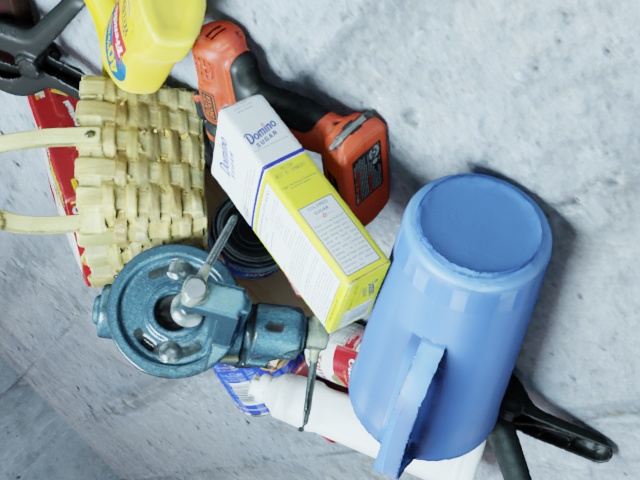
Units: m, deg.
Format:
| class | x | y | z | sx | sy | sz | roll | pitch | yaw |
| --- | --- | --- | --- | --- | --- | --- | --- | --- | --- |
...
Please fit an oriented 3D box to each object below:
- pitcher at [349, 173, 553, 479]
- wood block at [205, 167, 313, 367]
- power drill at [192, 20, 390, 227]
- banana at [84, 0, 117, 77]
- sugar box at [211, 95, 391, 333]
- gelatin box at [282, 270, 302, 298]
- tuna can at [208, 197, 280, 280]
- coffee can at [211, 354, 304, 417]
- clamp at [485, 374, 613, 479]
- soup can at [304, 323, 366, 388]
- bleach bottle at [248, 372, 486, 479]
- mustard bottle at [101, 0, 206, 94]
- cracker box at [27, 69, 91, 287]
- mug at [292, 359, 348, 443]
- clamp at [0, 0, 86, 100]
| class | x | y | z | sx | sy | sz | roll | pitch | yaw |
| --- | --- | --- | --- | --- | --- | --- | --- | --- | --- |
| pitcher | 0.097 | 0.071 | 0.835 | 0.243 | 0.144 | 0.149 | 98 | 155 | -52 |
| wood block | -0.088 | 0.025 | 1.134 | 0.206 | 0.090 | 0.091 | 41 | 155 | 9 |
| power drill | -0.028 | -0.081 | 0.912 | 0.188 | 0.057 | 0.184 | 31 | 152 | 27 |
| banana | -0.205 | -0.210 | 1.003 | 0.070 | 0.037 | 0.198 | 17 | 142 | 35 |
| sugar box | -0.019 | -0.021 | 0.831 | 0.176 | 0.048 | 0.093 | 56 | 156 | 20 |
| gelatin box | -0.006 | 0.001 | 0.988 | 0.030 | 0.073 | 0.089 | 14 | 141 | 47 |
| tuna can | -0.068 | -0.005 | 1.059 | 0.086 | 0.086 | 0.034 | 41 | 154 | 8 |
| coffee can | -0.087 | 0.127 | 1.275 | 0.103 | 0.102 | 0.140 | 15 | 142 | 48 |
| clamp | 0.161 | 0.164 | 0.942 | 0.172 | 0.120 | 0.039 | 36 | 127 | 25 |
| soup can | 0.040 | 0.123 | 1.116 | 0.102 | 0.068 | 0.068 | 13 | 141 | 51 |
| bleach bottle | 0.044 | 0.191 | 1.109 | 0.251 | 0.068 | 0.102 | 18 | 174 | 11 |
| mustard bottle | -0.150 | -0.179 | 0.918 | 0.192 | 0.058 | 0.096 | 154 | 113 | -66 |
| cracker box | -0.272 | -0.067 | 1.234 | 0.214 | 0.072 | 0.164 | 102 | 147 | -62 |
| mug | 0.011 | 0.175 | 1.233 | 0.081 | 0.093 | 0.117 | 43 | -173 | -9 |
| clamp | -0.293 | -0.196 | 1.100 | 0.210 | 0.036 | 0.164 | 9 | 140 | 16 |
